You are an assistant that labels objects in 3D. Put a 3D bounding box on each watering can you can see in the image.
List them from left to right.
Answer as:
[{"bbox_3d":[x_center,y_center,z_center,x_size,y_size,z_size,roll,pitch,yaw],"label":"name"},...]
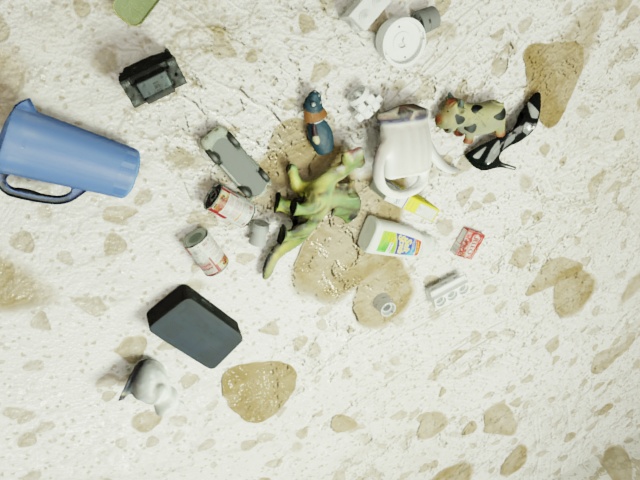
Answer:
[{"bbox_3d":[0.240,-0.228,1.285,0.104,0.222,0.351,8,21,43],"label":"watering can"}]

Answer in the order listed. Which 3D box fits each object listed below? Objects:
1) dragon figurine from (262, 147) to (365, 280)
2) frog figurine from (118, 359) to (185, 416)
[{"bbox_3d":[0.004,-0.065,1.288,0.243,0.401,0.125,-1,40,-31],"label":"dragon figurine"},{"bbox_3d":[-0.411,0.379,1.312,0.159,0.124,0.136,26,-13,-13],"label":"frog figurine"}]
